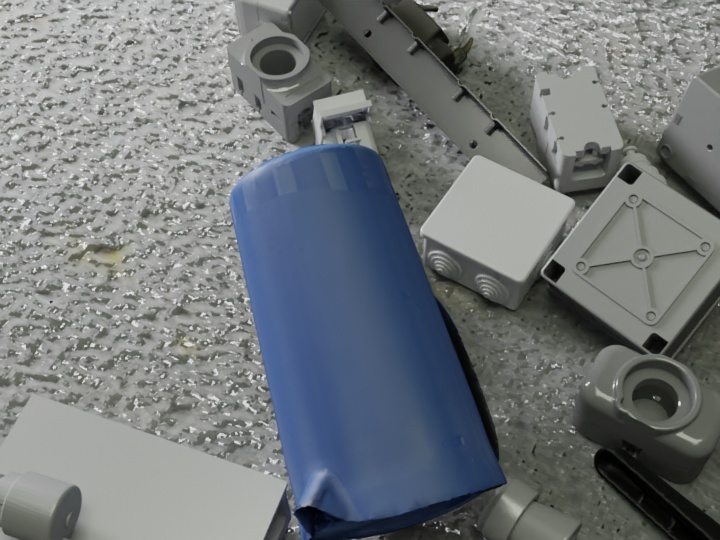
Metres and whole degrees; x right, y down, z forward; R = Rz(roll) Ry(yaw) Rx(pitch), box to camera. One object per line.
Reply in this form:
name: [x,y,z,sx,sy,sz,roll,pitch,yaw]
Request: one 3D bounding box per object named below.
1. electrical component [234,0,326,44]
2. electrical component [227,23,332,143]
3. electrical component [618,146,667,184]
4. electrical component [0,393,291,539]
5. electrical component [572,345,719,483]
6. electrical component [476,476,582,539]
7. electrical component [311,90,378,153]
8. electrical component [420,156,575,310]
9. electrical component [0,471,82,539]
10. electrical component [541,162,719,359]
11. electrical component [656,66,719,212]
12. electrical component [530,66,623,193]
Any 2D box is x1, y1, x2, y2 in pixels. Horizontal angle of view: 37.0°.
electrical component: [-0.068,-0.247,0.968,0.061,0.061,0.096,20,59,14]
electrical component: [-0.068,-0.163,0.916,0.050,0.055,0.089,-34,62,-19]
electrical component: [0.223,-0.065,0.853,0.040,0.040,0.078,-5,57,-2]
electrical component: [-0.150,0.166,0.701,0.186,0.060,0.105,17,59,12]
electrical component: [0.199,0.096,0.737,0.095,0.059,0.053,27,61,18]
electrical component: [0.110,0.167,0.702,0.055,0.045,0.045,32,63,21]
electrical component: [-0.011,-0.104,0.870,0.042,0.081,0.063,-14,80,-7]
electrical component: [0.104,-0.028,0.827,0.100,0.048,0.099,28,62,18]
electrical component: [-0.208,0.142,0.656,0.078,0.040,0.040,15,58,11]
electrical component: [0.207,-0.003,0.781,0.109,0.056,0.108,38,92,23]
electrical component: [0.289,-0.102,0.842,0.048,0.099,0.099,-23,58,-28]
electrical component: [0.174,-0.112,0.876,0.050,0.055,0.089,-9,57,-4]
